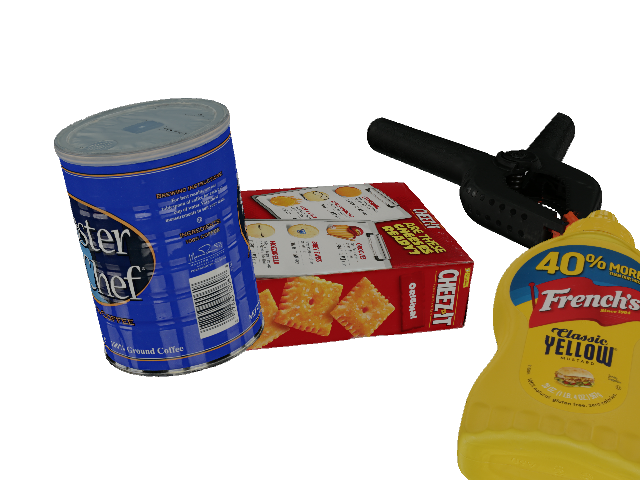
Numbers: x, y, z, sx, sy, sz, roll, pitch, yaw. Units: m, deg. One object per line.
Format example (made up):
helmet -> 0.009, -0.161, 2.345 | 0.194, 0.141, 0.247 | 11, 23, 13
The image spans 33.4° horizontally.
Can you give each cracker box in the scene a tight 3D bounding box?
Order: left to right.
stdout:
cracker box -> -0.004, 0.018, 0.890 | 0.213, 0.072, 0.164 | -4, 28, -16

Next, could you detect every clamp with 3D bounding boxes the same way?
clamp -> 0.124, -0.045, 0.741 | 0.164, 0.036, 0.210 | -1, 27, -5

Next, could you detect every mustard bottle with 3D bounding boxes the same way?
mustard bottle -> 0.136, 0.050, 0.555 | 0.096, 0.058, 0.191 | 9, 42, 15

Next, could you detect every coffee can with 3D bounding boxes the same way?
coffee can -> -0.094, -0.004, 0.645 | 0.103, 0.140, 0.103 | -7, 23, 3
